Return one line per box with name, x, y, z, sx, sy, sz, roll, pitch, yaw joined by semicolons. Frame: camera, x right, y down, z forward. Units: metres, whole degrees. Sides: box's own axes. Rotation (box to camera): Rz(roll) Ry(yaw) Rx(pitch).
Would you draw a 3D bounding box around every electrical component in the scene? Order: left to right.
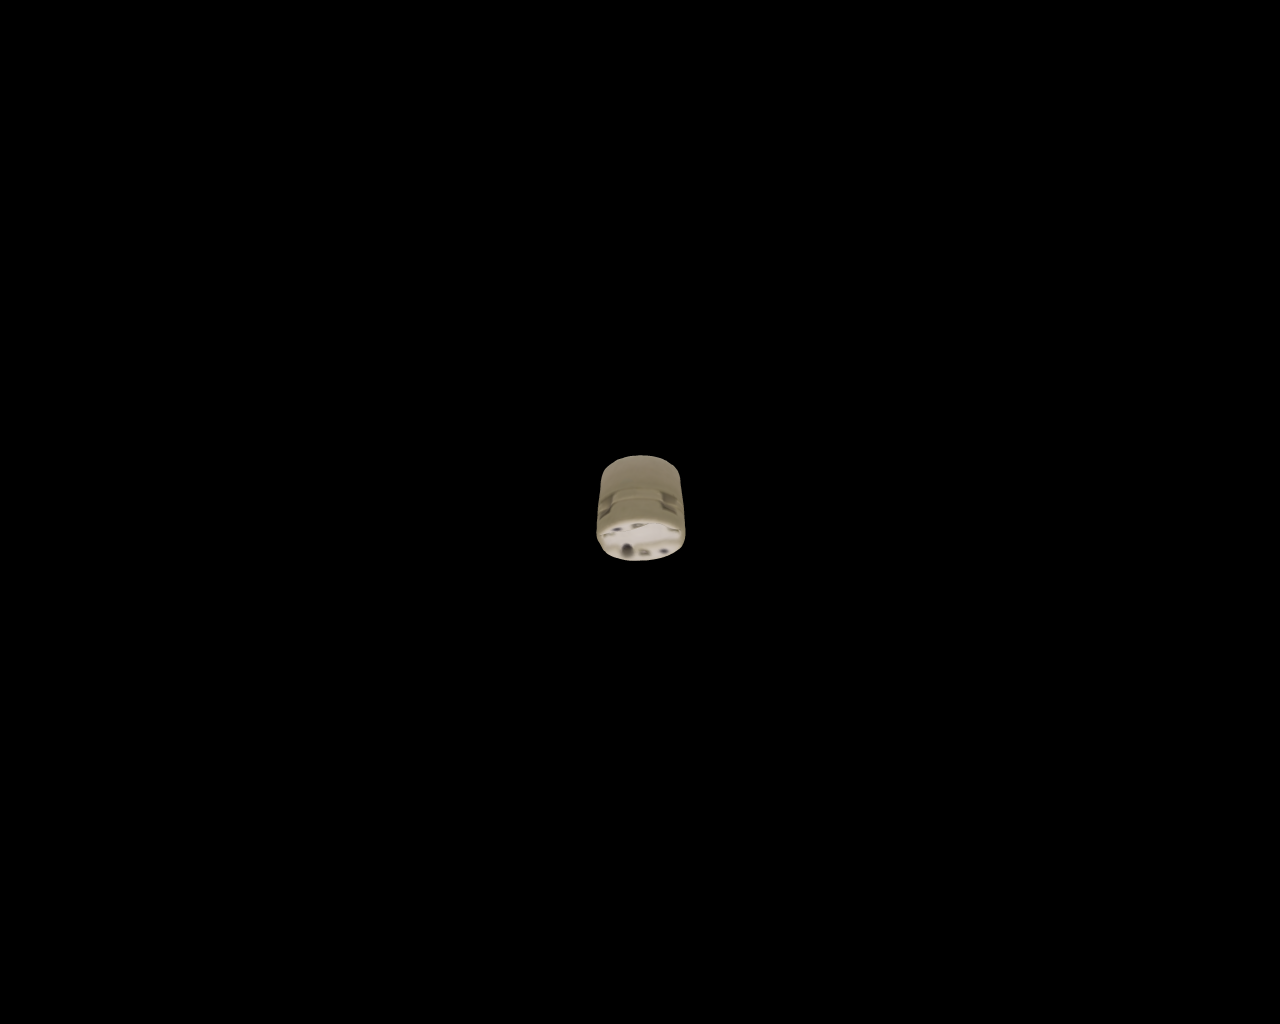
electrical component;0.001;-0.003;0.650;0.055;0.047;0.055;0;-30;0
